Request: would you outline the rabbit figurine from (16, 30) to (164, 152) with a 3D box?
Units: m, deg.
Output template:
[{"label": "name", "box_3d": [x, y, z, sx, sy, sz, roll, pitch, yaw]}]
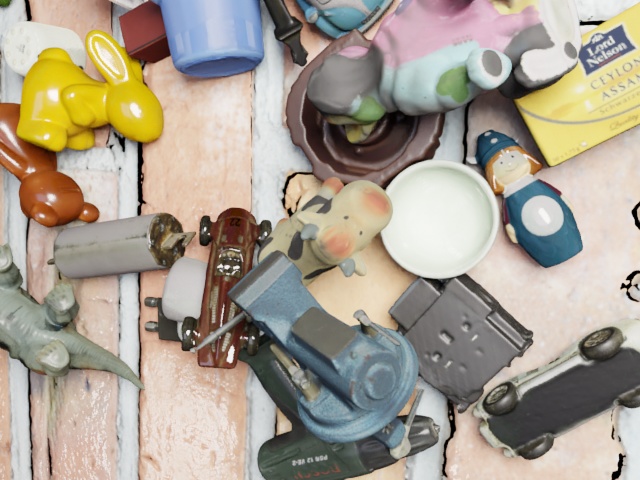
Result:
[{"label": "rabbit figurine", "box_3d": [-0.288, -0.185, 0.717, 0.173, 0.122, 0.162, 13, 91, 6]}]

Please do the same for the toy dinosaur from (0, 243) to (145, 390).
[{"label": "toy dinosaur", "box_3d": [-0.432, 0.117, 0.786, 0.405, 0.131, 0.192, 42, 151, 1]}]

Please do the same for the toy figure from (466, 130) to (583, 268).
[{"label": "toy figure", "box_3d": [0.209, -0.048, 0.547, 0.064, 0.058, 0.154, -27, 82, -17]}]

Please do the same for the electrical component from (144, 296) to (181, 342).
[{"label": "electrical component", "box_3d": [-0.202, 0.107, 0.744, 0.094, 0.021, 0.063, 3, 96, 22]}]

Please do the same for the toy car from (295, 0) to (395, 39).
[{"label": "toy car", "box_3d": [0.005, -0.303, 0.577, 0.109, 0.103, 0.161, -38, 83, 20]}]

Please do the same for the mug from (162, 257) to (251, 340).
[{"label": "mug", "box_3d": [-0.137, 0.083, 0.683, 0.107, 0.081, 0.109, 10, 87, 11]}]

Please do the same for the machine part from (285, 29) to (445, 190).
[{"label": "machine part", "box_3d": [0.051, -0.139, 0.600, 0.180, 0.056, 0.179, 2, 96, 23]}]

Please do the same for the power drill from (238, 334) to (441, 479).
[{"label": "power drill", "box_3d": [0.001, 0.187, 0.647, 0.232, 0.086, 0.207, -32, 91, 23]}]

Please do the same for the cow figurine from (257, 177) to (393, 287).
[{"label": "cow figurine", "box_3d": [-0.001, -0.002, 0.559, 0.085, 0.127, 0.195, 43, 137, -12]}]

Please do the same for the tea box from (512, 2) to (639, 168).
[{"label": "tea box", "box_3d": [0.274, -0.148, 0.502, 0.170, 0.068, 0.098, -30, 85, 23]}]

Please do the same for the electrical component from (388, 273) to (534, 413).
[{"label": "electrical component", "box_3d": [0.143, 0.100, 0.586, 0.134, 0.058, 0.115, 41, 106, 13]}]

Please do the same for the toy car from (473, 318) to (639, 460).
[{"label": "toy car", "box_3d": [0.253, 0.155, 0.549, 0.202, 0.056, 0.073, -39, 87, 22]}]

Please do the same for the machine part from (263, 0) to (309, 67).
[{"label": "machine part", "box_3d": [-0.048, -0.259, 0.586, 0.039, 0.084, 0.138, -22, 116, 12]}]

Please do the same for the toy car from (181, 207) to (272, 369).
[{"label": "toy car", "box_3d": [-0.107, 0.048, 0.628, 0.089, 0.053, 0.202, 8, 58, -6]}]

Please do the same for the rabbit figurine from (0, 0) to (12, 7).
[{"label": "rabbit figurine", "box_3d": [-0.476, -0.415, 0.747, 0.170, 0.121, 0.159, 23, 110, 21]}]

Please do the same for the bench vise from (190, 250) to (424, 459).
[{"label": "bench vise", "box_3d": [0.014, 0.127, 0.520, 0.224, 0.129, 0.240, 6, 138, 49]}]

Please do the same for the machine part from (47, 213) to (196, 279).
[{"label": "machine part", "box_3d": [-0.274, 0.009, 0.734, 0.243, 0.079, 0.079, -8, 92, 22]}]

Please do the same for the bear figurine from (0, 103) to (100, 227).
[{"label": "bear figurine", "box_3d": [-0.416, -0.089, 0.762, 0.132, 0.120, 0.195, -29, 90, 25]}]

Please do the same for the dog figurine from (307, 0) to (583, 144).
[{"label": "dog figurine", "box_3d": [0.096, -0.160, 0.498, 0.219, 0.191, 0.108, -10, 95, 58]}]
